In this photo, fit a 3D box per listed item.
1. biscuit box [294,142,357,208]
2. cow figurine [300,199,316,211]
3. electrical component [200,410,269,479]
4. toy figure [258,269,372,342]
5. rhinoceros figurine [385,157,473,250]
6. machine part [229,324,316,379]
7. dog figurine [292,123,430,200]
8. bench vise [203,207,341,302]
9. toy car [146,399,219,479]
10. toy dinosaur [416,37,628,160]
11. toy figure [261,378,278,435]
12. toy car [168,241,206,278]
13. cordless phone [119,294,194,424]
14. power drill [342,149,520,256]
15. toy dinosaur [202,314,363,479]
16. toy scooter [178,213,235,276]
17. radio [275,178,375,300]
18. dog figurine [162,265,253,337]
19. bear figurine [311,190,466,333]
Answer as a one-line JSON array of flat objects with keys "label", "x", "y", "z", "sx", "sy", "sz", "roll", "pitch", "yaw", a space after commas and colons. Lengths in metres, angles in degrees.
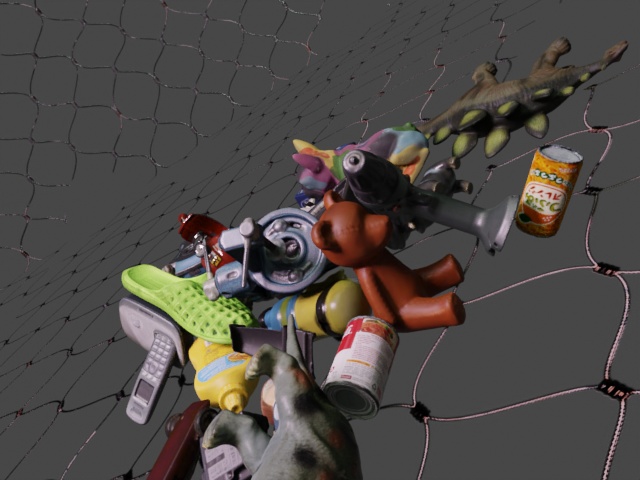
[{"label": "biscuit box", "x": 0.026, "y": -0.137, "z": 1.199, "sx": 0.063, "sy": 0.059, "sz": 0.203, "roll": -9, "pitch": 35, "yaw": 44}, {"label": "cow figurine", "x": 0.006, "y": -0.047, "z": 1.048, "sx": 0.098, "sy": 0.068, "sz": 0.167, "roll": -38, "pitch": 27, "yaw": -22}, {"label": "electrical component", "x": -0.107, "y": 0.257, "z": 0.620, "sx": 0.119, "sy": 0.047, "sz": 0.075, "roll": -34, "pitch": 50, "yaw": 22}, {"label": "toy figure", "x": -0.009, "y": 0.110, "z": 0.762, "sx": 0.180, "sy": 0.082, "sz": 0.089, "roll": -19, "pitch": 24, "yaw": 28}, {"label": "rhinoceros figurine", "x": 0.164, "y": -0.061, "z": 0.867, "sx": 0.112, "sy": 0.073, "sz": 0.190, "roll": 3, "pitch": 43, "yaw": 52}, {"label": "machine part", "x": -0.065, "y": 0.147, "z": 0.739, "sx": 0.139, "sy": 0.084, "sz": 0.039, "roll": 9, "pitch": 21, "yaw": 32}, {"label": "dog figurine", "x": 0.060, "y": -0.144, "z": 0.957, "sx": 0.108, "sy": 0.219, "sz": 0.191, "roll": -94, "pitch": 26, "yaw": -56}, {"label": "bench vise", "x": -0.082, "y": 0.021, "z": 0.737, "sx": 0.224, "sy": 0.129, "sz": 0.240, "roll": -9, "pitch": -15, "yaw": 10}, {"label": "toy car", "x": -0.187, "y": 0.296, "z": 0.677, "sx": 0.089, "sy": 0.053, "sz": 0.202, "roll": -28, "pitch": 26, "yaw": 40}, {"label": "toy dinosaur", "x": 0.308, "y": -0.238, "z": 0.982, "sx": 0.472, "sy": 0.105, "sz": 0.198, "roll": -18, "pitch": 32, "yaw": 42}, {"label": "toy figure", "x": -0.037, "y": 0.204, "z": 0.655, "sx": 0.064, "sy": 0.057, "sz": 0.155, "roll": -11, "pitch": 14, "yaw": -22}, {"label": "toy car", "x": -0.247, "y": 0.053, "z": 1.140, "sx": 0.109, "sy": 0.102, "sz": 0.162, "roll": -24, "pitch": 21, "yaw": 3}, {"label": "cordless phone", "x": -0.291, "y": 0.196, "z": 0.891, "sx": 0.147, "sy": 0.088, "sz": 0.184, "roll": 21, "pitch": 85, "yaw": 25}, {"label": "power drill", "x": 0.141, "y": -0.046, "z": 0.691, "sx": 0.207, "sy": 0.232, "sz": 0.086, "roll": 13, "pitch": 85, "yaw": 15}, {"label": "toy dinosaur", "x": -0.028, "y": 0.227, "z": 0.483, "sx": 0.131, "sy": 0.192, "sz": 0.405, "roll": -55, "pitch": 0, "yaw": 40}, {"label": "toy scooter", "x": -0.205, "y": 0.004, "z": 1.006, "sx": 0.075, "sy": 0.135, "sz": 0.184, "roll": -52, "pitch": 24, "yaw": 10}, {"label": "radio", "x": -0.002, "y": -0.003, "z": 0.895, "sx": 0.229, "sy": 0.073, "sz": 0.131, "roll": -39, "pitch": 17, "yaw": 34}, {"label": "dog figurine", "x": -0.221, "y": 0.144, "z": 0.968, "sx": 0.191, "sy": 0.121, "sz": 0.172, "roll": 18, "pitch": 90, "yaw": 40}, {"label": "bear figurine", "x": 0.084, "y": 0.020, "z": 0.670, "sx": 0.132, "sy": 0.195, "sz": 0.120, "roll": -21, "pitch": 24, "yaw": 26}]
